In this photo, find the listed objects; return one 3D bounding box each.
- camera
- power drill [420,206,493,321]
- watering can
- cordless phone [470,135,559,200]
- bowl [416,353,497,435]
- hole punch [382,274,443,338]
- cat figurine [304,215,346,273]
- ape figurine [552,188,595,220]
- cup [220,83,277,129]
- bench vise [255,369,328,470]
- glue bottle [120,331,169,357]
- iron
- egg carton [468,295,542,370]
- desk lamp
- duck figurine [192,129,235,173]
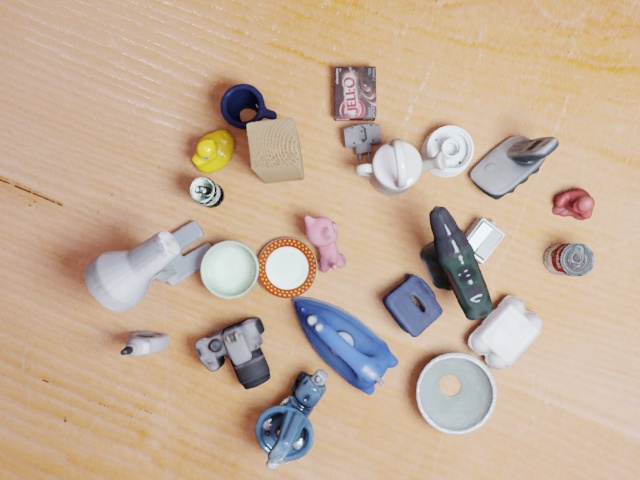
[{"bbox_3d":[-0.171,0.246,1.191,0.143,0.101,0.137,-23,88,0],"label":"camera"},{"bbox_3d":[0.260,0.045,1.137,0.075,0.208,0.230,-26,88,0],"label":"power drill"},{"bbox_3d":[0.161,-0.152,1.150,0.173,0.194,0.101,-27,88,0],"label":"watering can"},{"bbox_3d":[0.393,-0.154,1.151,0.147,0.185,0.094,-43,88,0],"label":"cordless phone"},{"bbox_3d":[0.278,0.314,1.197,0.167,0.074,0.167,0,89,1],"label":"bowl"},{"bbox_3d":[0.194,0.134,1.194,0.101,0.091,0.108,-38,88,0],"label":"hole punch"},{"bbox_3d":[0.011,0.004,1.186,0.067,0.117,0.128,-19,88,1],"label":"cat figurine"},{"bbox_3d":[0.539,-0.074,1.194,0.076,0.092,0.078,-42,88,0],"label":"ape figurine"},{"bbox_3d":[-0.143,-0.269,1.206,0.117,0.095,0.092,16,89,1],"label":"cup"},{"bbox_3d":[-0.062,0.351,1.128,0.121,0.219,0.207,15,89,1],"label":"bench vise"},{"bbox_3d":[-0.365,0.214,1.158,0.078,0.173,0.037,2,89,1],"label":"glue bottle"},{"bbox_3d":[0.038,0.208,1.169,0.258,0.141,0.119,40,90,2],"label":"iron"},{"bbox_3d":[0.389,0.195,1.201,0.107,0.069,0.150,42,90,2],"label":"egg carton"},{"bbox_3d":[-0.334,0.044,1.142,0.203,0.213,0.118,-33,88,0],"label":"desk lamp"},{"bbox_3d":[-0.230,-0.192,1.210,0.077,0.086,0.104,43,90,2],"label":"duck figurine"}]
